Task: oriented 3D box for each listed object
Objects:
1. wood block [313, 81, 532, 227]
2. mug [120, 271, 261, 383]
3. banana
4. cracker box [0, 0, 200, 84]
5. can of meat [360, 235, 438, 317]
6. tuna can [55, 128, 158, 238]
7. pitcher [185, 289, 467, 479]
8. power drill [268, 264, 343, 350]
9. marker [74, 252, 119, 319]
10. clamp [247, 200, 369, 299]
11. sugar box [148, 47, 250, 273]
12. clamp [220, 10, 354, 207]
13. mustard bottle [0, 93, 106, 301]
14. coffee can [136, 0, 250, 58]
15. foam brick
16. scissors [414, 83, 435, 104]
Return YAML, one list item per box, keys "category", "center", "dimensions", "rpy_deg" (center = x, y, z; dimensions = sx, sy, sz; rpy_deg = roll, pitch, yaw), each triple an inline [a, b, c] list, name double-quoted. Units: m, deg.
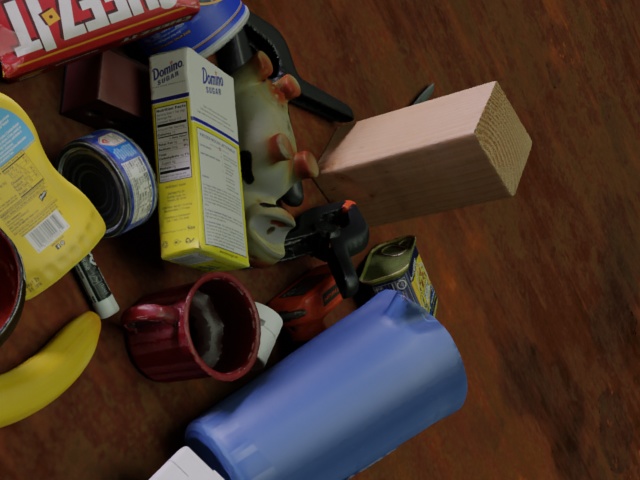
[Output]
- category: "wood block"
  center: [0.108, -0.086, 1.142]
  dimensions: [0.090, 0.207, 0.090]
  rpy_deg: [53, 44, -28]
- category: "mug"
  center: [-0.118, 0.076, 0.908]
  dimensions: [0.117, 0.082, 0.093]
  rpy_deg: [19, 65, -48]
- category: "banana"
  center: [-0.231, 0.102, 0.793]
  dimensions: [0.197, 0.037, 0.069]
  rpy_deg: [-11, 89, -53]
- category: "cracker box"
  center: [-0.207, -0.250, 0.828]
  dimensions: [0.164, 0.072, 0.213]
  rpy_deg: [-22, 99, -10]
- category: "can of meat"
  center: [0.091, 0.055, 1.190]
  dimensions: [0.084, 0.057, 0.102]
  rpy_deg: [65, 20, -18]
- category: "tuna can"
  center: [-0.175, -0.045, 0.868]
  dimensions: [0.033, 0.086, 0.086]
  rpy_deg: [-33, 106, -48]
- category: "pitcher"
  center: [0.005, 0.162, 0.963]
  dimensions: [0.242, 0.145, 0.149]
  rpy_deg: [-28, 92, -28]
- category: "power drill"
  center: [0.029, 0.121, 1.105]
  dimensions: [0.184, 0.057, 0.187]
  rpy_deg: [-36, 108, -50]
- category: "marker"
  center: [-0.199, 0.008, 0.876]
  dimensions: [0.020, 0.020, 0.121]
  rpy_deg: [-40, 111, -49]
- category: "clamp"
  center: [-0.007, 0.001, 1.085]
  dimensions: [0.171, 0.120, 0.039]
  rpy_deg: [-64, 170, -64]
- category: "sugar box"
  center: [-0.104, -0.066, 0.912]
  dimensions: [0.093, 0.048, 0.176]
  rpy_deg: [26, 54, -67]
- category: "clamp"
  center: [-0.040, -0.161, 1.115]
  dimensions: [0.210, 0.036, 0.164]
  rpy_deg: [60, 40, -21]
- category: "mustard bottle"
  center: [-0.249, -0.054, 0.795]
  dimensions: [0.096, 0.058, 0.191]
  rpy_deg: [-45, 116, -28]
- category: "coffee can"
  center: [-0.143, -0.232, 0.950]
  dimensions: [0.140, 0.103, 0.102]
  rpy_deg: [55, 43, -26]
- category: "foam brick"
  center: [-0.175, -0.125, 0.918]
  dimensions: [0.078, 0.053, 0.051]
  rpy_deg: [20, 64, -46]
- category: "scissors"
  center: [0.110, -0.126, 1.316]
  dimensions: [0.201, 0.016, 0.096]
  rpy_deg: [-32, 107, -51]
